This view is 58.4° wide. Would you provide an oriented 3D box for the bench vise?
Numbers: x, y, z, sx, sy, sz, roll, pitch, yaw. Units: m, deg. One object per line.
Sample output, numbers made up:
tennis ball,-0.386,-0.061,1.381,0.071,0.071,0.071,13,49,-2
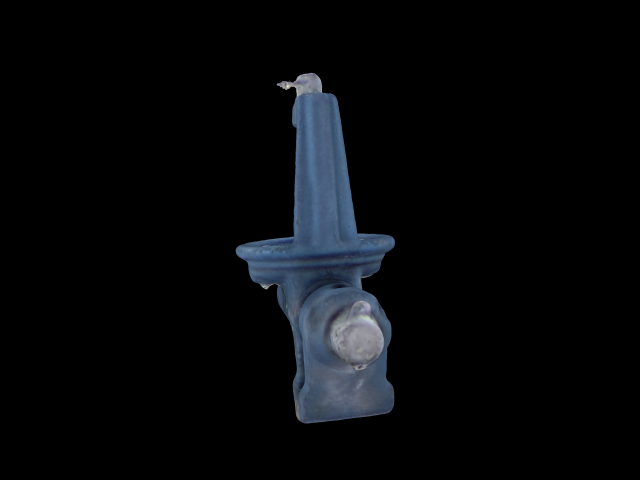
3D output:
bench vise,0.014,-0.001,0.405,0.122,0.220,0.206,-11,23,-27
